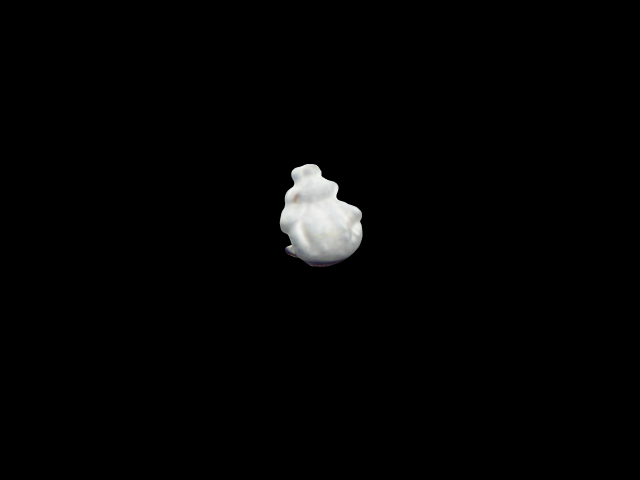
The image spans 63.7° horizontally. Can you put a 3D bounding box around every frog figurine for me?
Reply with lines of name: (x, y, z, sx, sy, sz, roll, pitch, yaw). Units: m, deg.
frog figurine: (0.003, -0.043, 0.850, 0.137, 0.157, 0.125, 0, 22, 0)
